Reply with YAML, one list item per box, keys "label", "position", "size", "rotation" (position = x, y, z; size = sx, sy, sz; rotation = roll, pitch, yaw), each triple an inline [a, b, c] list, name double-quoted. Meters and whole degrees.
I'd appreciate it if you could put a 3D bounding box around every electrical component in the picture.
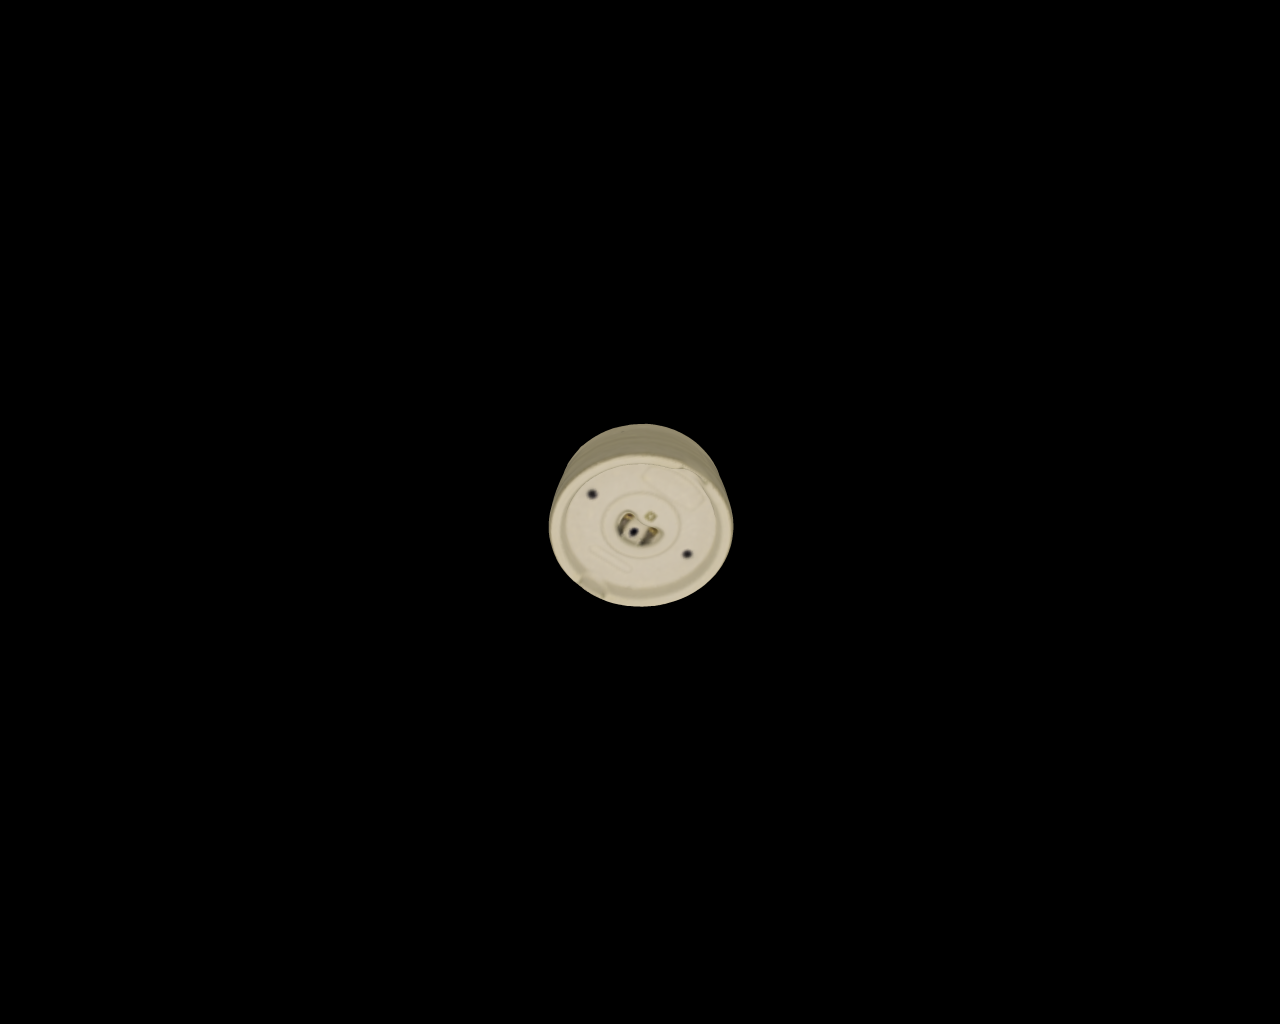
- label: "electrical component"
  position: [0.001, -0.003, 0.650]
  size: [0.108, 0.108, 0.060]
  rotation: [0, 32, 0]
